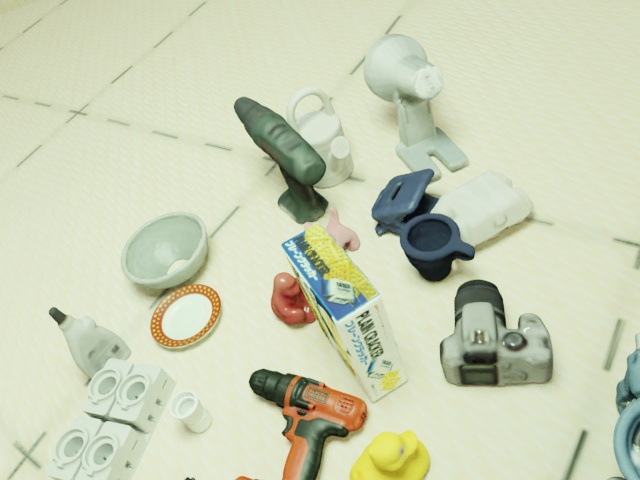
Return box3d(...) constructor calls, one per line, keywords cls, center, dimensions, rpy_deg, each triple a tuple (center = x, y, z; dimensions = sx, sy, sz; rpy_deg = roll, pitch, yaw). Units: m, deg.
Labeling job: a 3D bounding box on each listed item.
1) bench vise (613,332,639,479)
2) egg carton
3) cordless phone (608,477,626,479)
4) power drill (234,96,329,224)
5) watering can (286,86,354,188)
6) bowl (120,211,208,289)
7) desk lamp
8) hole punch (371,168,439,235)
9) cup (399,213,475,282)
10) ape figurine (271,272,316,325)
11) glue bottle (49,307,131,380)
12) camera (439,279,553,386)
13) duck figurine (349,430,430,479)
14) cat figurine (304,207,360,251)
box3d(cls="bench vise", center=(0.355, 0.179, 0.597), dimensions=(0.121, 0.220, 0.207), rpy_deg=(-18, 46, 4))
box3d(cls="egg carton", center=(0.263, -0.047, 0.935), dimensions=(0.150, 0.069, 0.107), rpy_deg=(-29, 47, -7))
box3d(cls="cordless phone", center=(0.302, 0.304, 0.529), dimensions=(0.094, 0.185, 0.147), rpy_deg=(-36, 48, -13))
box3d(cls="power drill", center=(-0.062, -0.137, 1.034), dimensions=(0.076, 0.209, 0.228), rpy_deg=(-38, 48, -14))
box3d(cls="watering can", center=(0.000, -0.198, 1.076), dimensions=(0.172, 0.194, 0.101), rpy_deg=(20, 59, 33))
box3d(cls="bowl", center=(-0.273, 0.031, 1.053), dimensions=(0.167, 0.075, 0.167), rpy_deg=(-10, 47, 11))
box3d(cls="desk lamp", center=(0.176, -0.250, 1.047), dimensions=(0.118, 0.214, 0.202), rpy_deg=(-26, 46, -4))
box3d(cls="hole punch", center=(0.142, -0.067, 0.981), dimensions=(0.100, 0.091, 0.109), rpy_deg=(13, 55, 29))
box3d(cls="cup", center=(0.186, 0.023, 0.882), dimensions=(0.117, 0.095, 0.092), rpy_deg=(19, 58, 32))
box3d(cls="ape figurine", center=(-0.048, 0.087, 0.910), dimensions=(0.076, 0.092, 0.078), rpy_deg=(5, 52, 23))
box3d(cls="glue bottle", center=(-0.372, 0.157, 0.907), dimensions=(0.037, 0.173, 0.078), rpy_deg=(20, 59, 33))
box3d(cls="camera", center=(0.234, 0.117, 0.778), dimensions=(0.143, 0.101, 0.137), rpy_deg=(-5, 49, 16))
box3d(cls="duck figurine", center=(0.081, 0.270, 0.706), dimensions=(0.104, 0.086, 0.077), rpy_deg=(-26, 46, -4))
box3d(cls="cat figurine", center=(0.009, 0.003, 0.947), dimensions=(0.067, 0.118, 0.128), rpy_deg=(8, 53, 26))
